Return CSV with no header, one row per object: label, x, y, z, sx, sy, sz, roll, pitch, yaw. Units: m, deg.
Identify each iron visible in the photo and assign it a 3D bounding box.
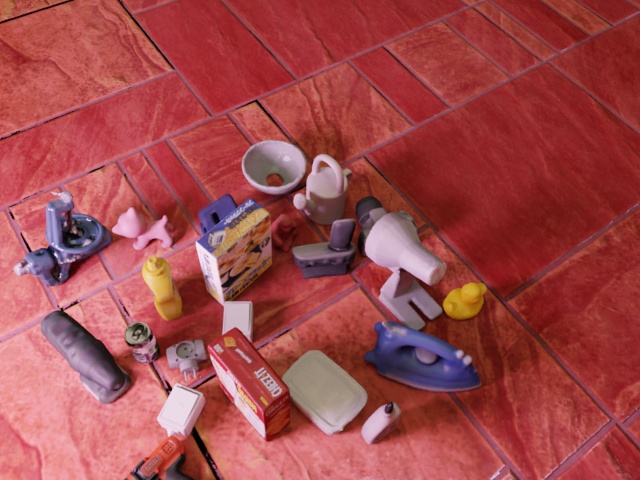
iron,0.230,0.238,1.200,0.258,0.141,0.119,17,58,7

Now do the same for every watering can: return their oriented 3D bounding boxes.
watering can,0.013,-0.125,1.387,0.100,0.194,0.173,23,58,11

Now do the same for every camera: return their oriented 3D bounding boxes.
camera,0.152,-0.047,1.403,0.143,0.101,0.136,-13,59,-12

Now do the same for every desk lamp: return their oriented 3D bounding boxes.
desk lamp,0.194,0.067,1.265,0.118,0.213,0.203,-33,65,-22

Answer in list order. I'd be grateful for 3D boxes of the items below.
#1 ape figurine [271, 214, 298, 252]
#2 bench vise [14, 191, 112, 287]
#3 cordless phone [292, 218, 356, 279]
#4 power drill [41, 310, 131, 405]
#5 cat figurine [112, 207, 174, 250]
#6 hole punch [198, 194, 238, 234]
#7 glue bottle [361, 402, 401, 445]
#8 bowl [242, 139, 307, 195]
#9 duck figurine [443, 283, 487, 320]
ape figurine,-0.087,-0.027,1.378,0.078,0.092,0.076,-29,63,-20
bench vise,-0.563,0.001,1.247,0.121,0.220,0.208,25,59,12
cordless phone,0.012,0.005,1.309,0.148,0.185,0.094,-10,58,-10
power drill,-0.438,0.239,1.109,0.229,0.208,0.076,36,62,18
cat figurine,-0.414,-0.033,1.341,0.128,0.118,0.067,-8,58,-9
hole punch,-0.238,-0.042,1.376,0.101,0.091,0.108,-20,61,-16
glue bottle,0.125,0.344,1.105,0.078,0.173,0.037,-28,63,-20
bowl,-0.117,-0.176,1.481,0.167,0.075,0.167,2,57,-3
duck figurine,0.335,0.132,1.310,0.105,0.086,0.077,-22,61,-17
